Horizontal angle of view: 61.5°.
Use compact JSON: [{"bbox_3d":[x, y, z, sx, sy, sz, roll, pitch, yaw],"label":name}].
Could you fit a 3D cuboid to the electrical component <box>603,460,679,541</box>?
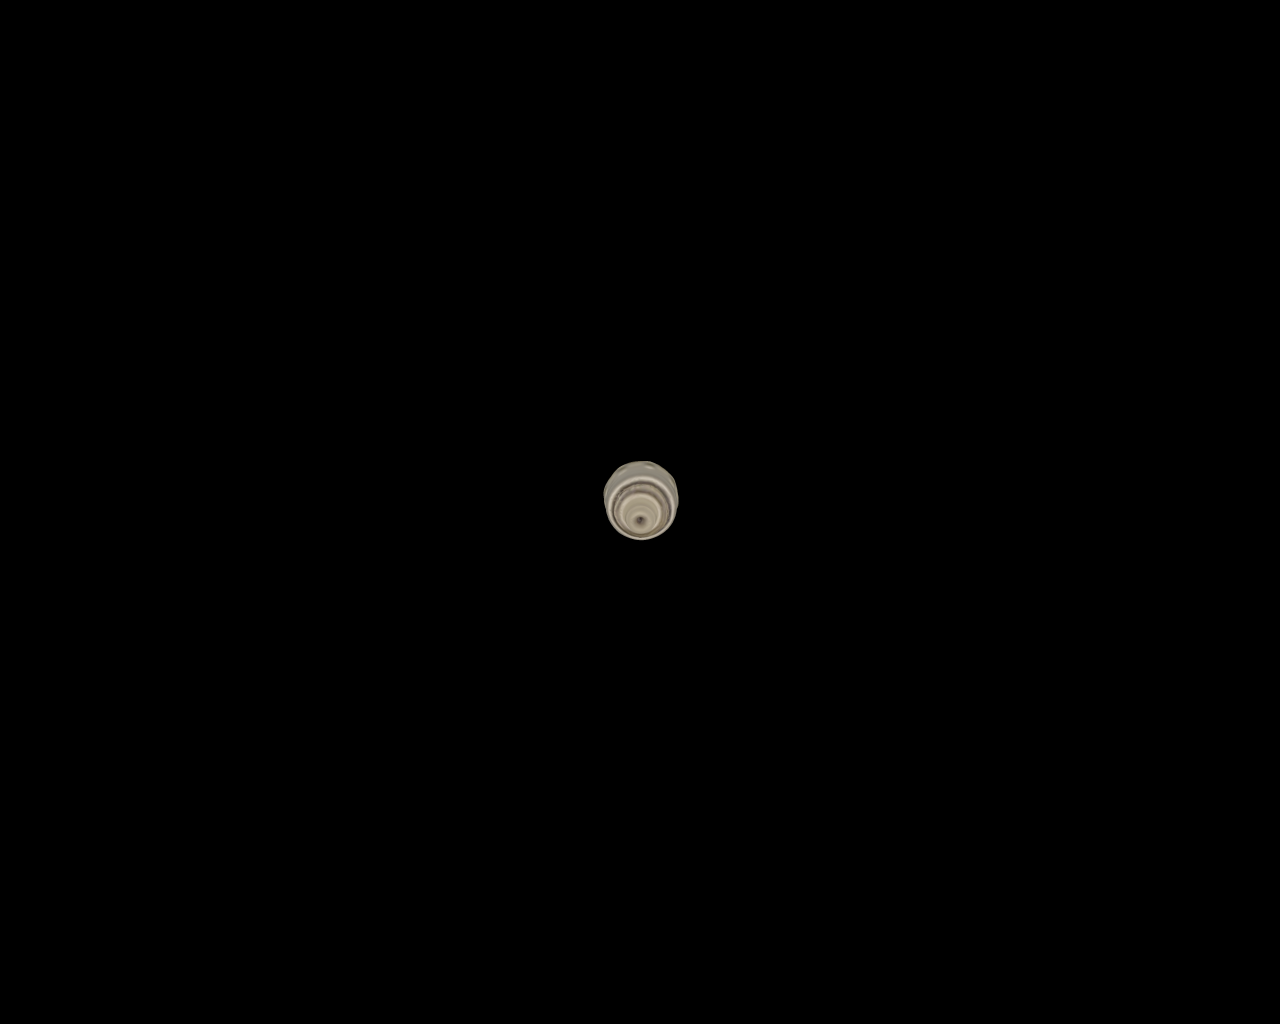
[{"bbox_3d":[0.001,-0.003,0.650,0.048,0.048,0.062,0,16,0],"label":"electrical component"}]
